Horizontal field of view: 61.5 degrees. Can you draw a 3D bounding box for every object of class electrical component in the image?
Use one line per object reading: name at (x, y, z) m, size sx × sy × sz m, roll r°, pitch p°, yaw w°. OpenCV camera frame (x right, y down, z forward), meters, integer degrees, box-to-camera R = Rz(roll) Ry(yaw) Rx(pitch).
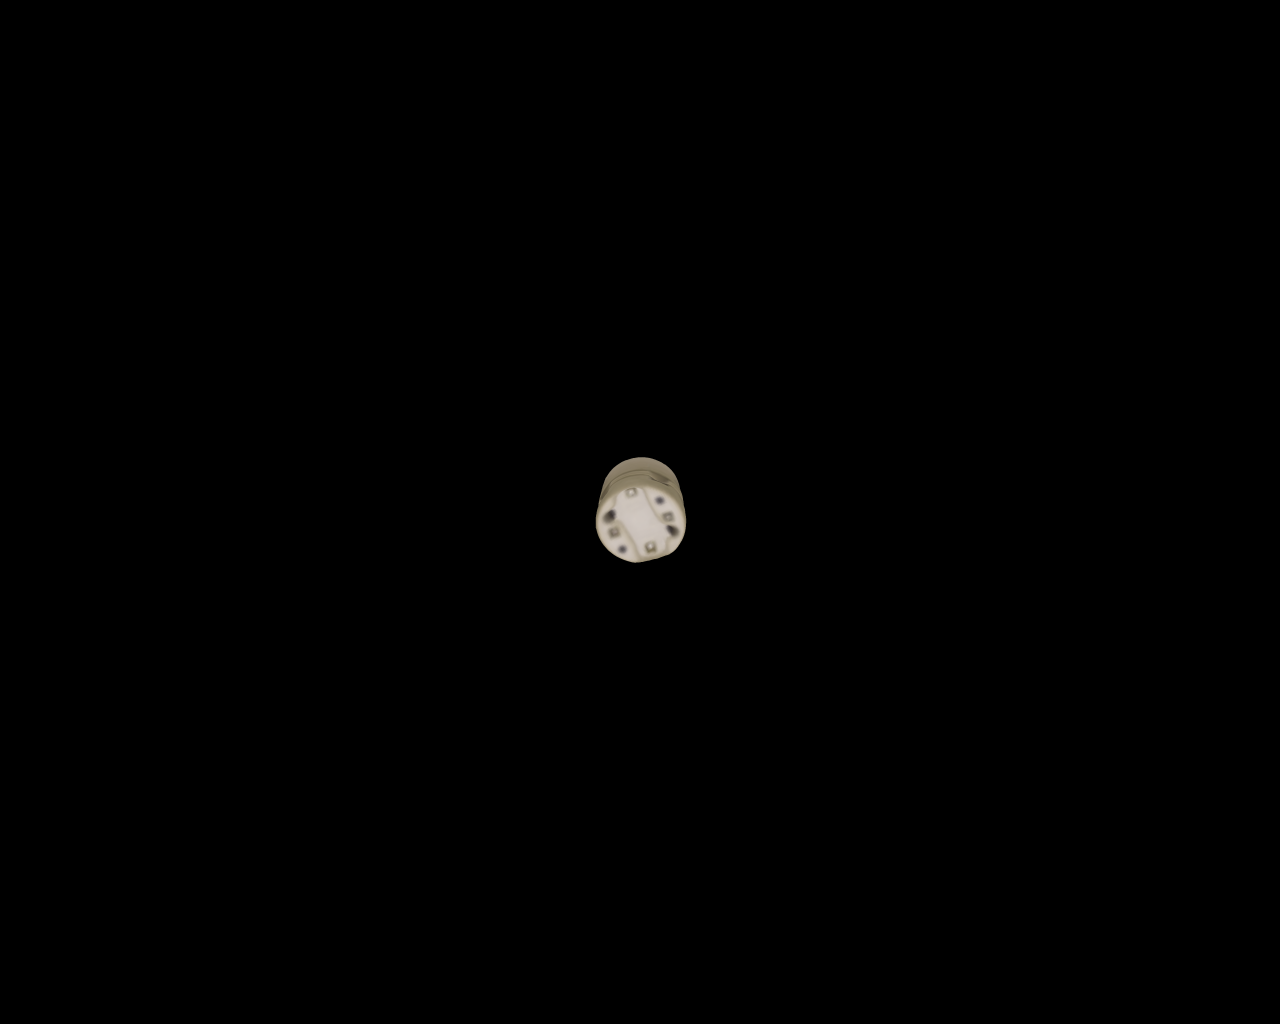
electrical component at (0.001, -0.003, 0.650) m, size 0.055 × 0.055 × 0.047 m, roll 0°, pitch 27°, yaw 0°
